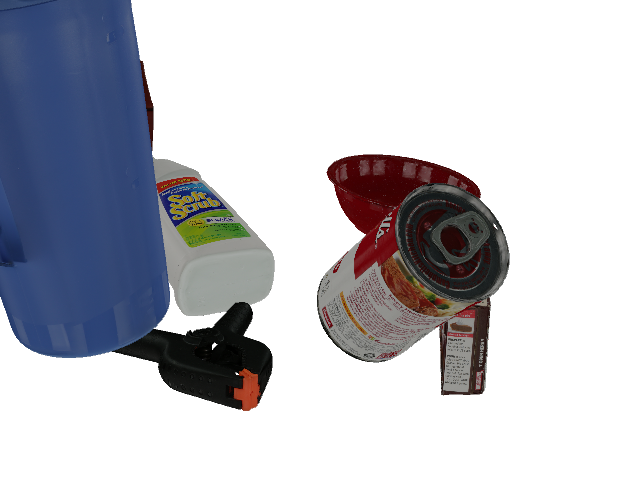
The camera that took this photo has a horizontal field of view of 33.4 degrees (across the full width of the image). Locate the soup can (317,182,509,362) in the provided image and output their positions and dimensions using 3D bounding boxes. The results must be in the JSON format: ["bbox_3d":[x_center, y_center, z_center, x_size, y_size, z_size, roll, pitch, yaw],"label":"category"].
[{"bbox_3d":[0.049,0.021,0.592,0.068,0.068,0.102,0,-24,-27],"label":"soup can"}]

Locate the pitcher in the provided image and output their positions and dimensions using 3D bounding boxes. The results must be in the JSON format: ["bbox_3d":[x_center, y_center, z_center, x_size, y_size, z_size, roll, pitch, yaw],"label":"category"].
[{"bbox_3d":[-0.172,-0.046,0.663,0.149,0.243,0.145,-11,28,-8],"label":"pitcher"}]

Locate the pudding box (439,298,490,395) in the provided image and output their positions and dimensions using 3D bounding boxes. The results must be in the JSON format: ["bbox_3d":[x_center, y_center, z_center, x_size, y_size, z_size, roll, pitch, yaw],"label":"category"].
[{"bbox_3d":[0.122,0.066,0.918,0.039,0.090,0.113,1,26,3],"label":"pudding box"}]

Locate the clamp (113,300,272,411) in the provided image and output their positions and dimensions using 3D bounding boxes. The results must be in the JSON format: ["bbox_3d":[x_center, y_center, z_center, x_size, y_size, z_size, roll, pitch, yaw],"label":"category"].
[{"bbox_3d":[-0.093,0.092,0.912,0.164,0.036,0.210,-9,17,-33],"label":"clamp"}]

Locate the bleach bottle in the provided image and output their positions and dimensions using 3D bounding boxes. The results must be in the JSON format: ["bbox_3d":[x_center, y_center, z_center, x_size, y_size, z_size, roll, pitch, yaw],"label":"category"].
[{"bbox_3d":[-0.142,-0.020,1.082,0.102,0.068,0.251,-9,33,-27],"label":"bleach bottle"}]

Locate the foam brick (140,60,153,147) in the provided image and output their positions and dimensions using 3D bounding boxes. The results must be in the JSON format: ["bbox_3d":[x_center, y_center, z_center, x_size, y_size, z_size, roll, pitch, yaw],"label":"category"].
[{"bbox_3d":[-0.171,-0.110,0.899,0.053,0.051,0.078,-3,40,-15],"label":"foam brick"}]

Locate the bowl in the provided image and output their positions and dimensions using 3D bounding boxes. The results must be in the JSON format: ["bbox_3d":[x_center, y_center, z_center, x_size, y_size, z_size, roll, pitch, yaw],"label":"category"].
[{"bbox_3d":[0.084,-0.038,1.118,0.162,0.055,0.162,6,23,-3],"label":"bowl"}]
